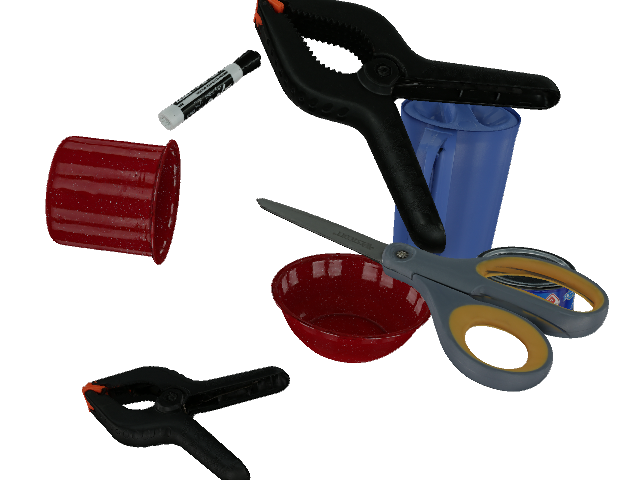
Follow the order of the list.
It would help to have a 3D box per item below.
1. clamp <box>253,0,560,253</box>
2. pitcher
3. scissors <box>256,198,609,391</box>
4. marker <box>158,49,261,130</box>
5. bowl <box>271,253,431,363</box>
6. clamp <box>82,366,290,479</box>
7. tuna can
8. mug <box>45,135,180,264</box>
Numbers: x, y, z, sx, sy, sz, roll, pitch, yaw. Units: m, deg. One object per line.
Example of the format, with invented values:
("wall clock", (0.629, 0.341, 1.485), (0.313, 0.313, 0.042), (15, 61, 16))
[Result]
("clamp", (0.038, -0.093, 0.704), (0.210, 0.164, 0.036), (30, -31, 6))
("pitcher", (0.141, -0.037, 1.223), (0.149, 0.243, 0.145), (-4, 26, -20))
("scissors", (0.043, 0.025, 0.549), (0.202, 0.016, 0.096), (12, 42, 16))
("marker", (-0.099, -0.141, 0.982), (0.121, 0.020, 0.020), (-41, 23, -29))
("bowl", (0.030, 0.074, 1.067), (0.162, 0.055, 0.162), (5, 28, -3))
("clamp", (-0.111, 0.136, 0.891), (0.172, 0.039, 0.120), (14, 36, 20))
("tuna can", (0.166, 0.036, 0.875), (0.086, 0.034, 0.086), (2, 22, -1))
("mug", (-0.152, -0.035, 0.800), (0.081, 0.093, 0.117), (7, 10, 2))
